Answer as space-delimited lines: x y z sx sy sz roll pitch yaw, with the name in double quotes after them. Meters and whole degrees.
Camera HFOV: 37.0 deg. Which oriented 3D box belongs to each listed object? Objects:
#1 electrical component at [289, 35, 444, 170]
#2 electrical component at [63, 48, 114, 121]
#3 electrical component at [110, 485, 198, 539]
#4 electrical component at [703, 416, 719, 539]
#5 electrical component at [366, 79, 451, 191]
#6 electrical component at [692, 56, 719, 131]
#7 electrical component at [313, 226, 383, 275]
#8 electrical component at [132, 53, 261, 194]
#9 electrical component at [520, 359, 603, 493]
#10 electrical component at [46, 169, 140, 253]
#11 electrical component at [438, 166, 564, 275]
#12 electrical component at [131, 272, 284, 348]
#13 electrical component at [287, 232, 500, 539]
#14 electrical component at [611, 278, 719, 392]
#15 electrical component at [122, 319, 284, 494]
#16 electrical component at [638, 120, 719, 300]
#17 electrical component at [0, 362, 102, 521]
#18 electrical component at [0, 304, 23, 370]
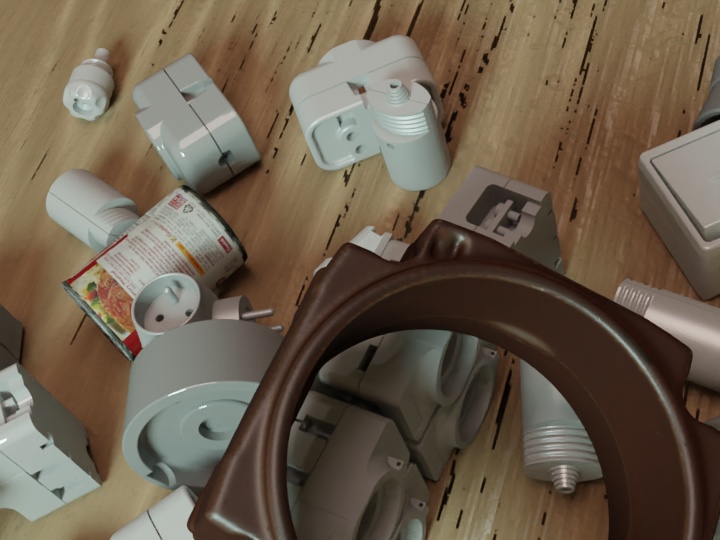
0.003 -0.119 0.747 0.095 0.053 0.059 -22 53 2 "electrical component"
-0.209 -0.149 0.844 0.035 0.035 0.061 -2 54 16 "electrical component"
-0.092 0.173 0.578 0.059 0.053 0.095 -35 54 -8 "electrical component"
0.193 0.107 0.543 0.048 0.048 0.062 9 67 22 "electrical component"
0.031 -0.093 0.704 0.043 0.081 0.043 -8 55 12 "electrical component"
0.237 -0.108 0.678 0.044 0.044 0.065 8 55 22 "electrical component"
0.000 0.000 0.677 0.040 0.040 0.046 31 64 31 "electrical component"
-0.122 -0.103 0.774 0.059 0.053 0.095 -33 54 -7 "electrical component"
0.110 0.082 0.585 0.043 0.043 0.081 -5 56 14 "electrical component"
-0.178 -0.035 0.751 0.081 0.043 0.043 32 71 31 "electrical component"
0.079 -0.012 0.629 0.056 0.089 0.050 25 67 29 "electrical component"
-0.087 0.037 0.654 0.079 0.077 0.043 -10 54 10 "electrical component"
0.011 0.090 0.571 0.060 0.105 0.186 17 63 26 "electrical component"
0.171 0.034 0.599 0.081 0.043 0.043 21 65 28 "electrical component"
-0.081 0.073 0.613 0.108 0.108 0.060 -17 48 5 "electrical component"
0.206 -0.043 0.630 0.062 0.061 0.096 -23 53 1 "electrical component"
-0.202 0.105 0.635 0.056 0.089 0.050 -27 54 -2 "electrical component"
-0.282 0.056 0.710 0.096 0.061 0.061 -12 54 9 "electrical component"
